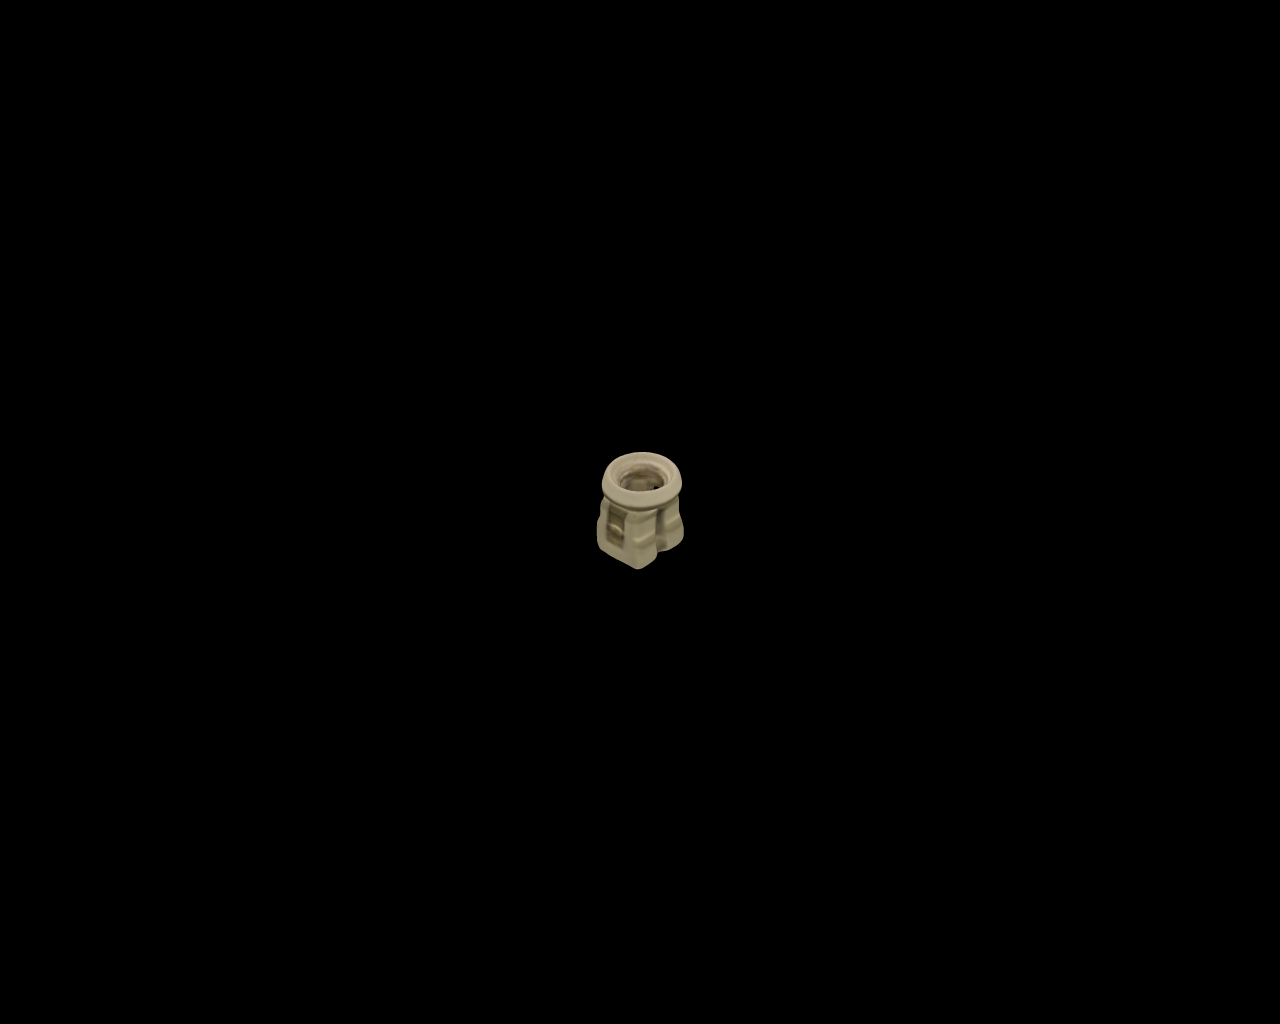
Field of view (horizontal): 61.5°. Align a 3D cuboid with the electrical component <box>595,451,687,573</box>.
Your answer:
[{"bbox_3d":[0.001,-0.003,0.650,0.048,0.055,0.066,27,44,33],"label":"electrical component"}]
